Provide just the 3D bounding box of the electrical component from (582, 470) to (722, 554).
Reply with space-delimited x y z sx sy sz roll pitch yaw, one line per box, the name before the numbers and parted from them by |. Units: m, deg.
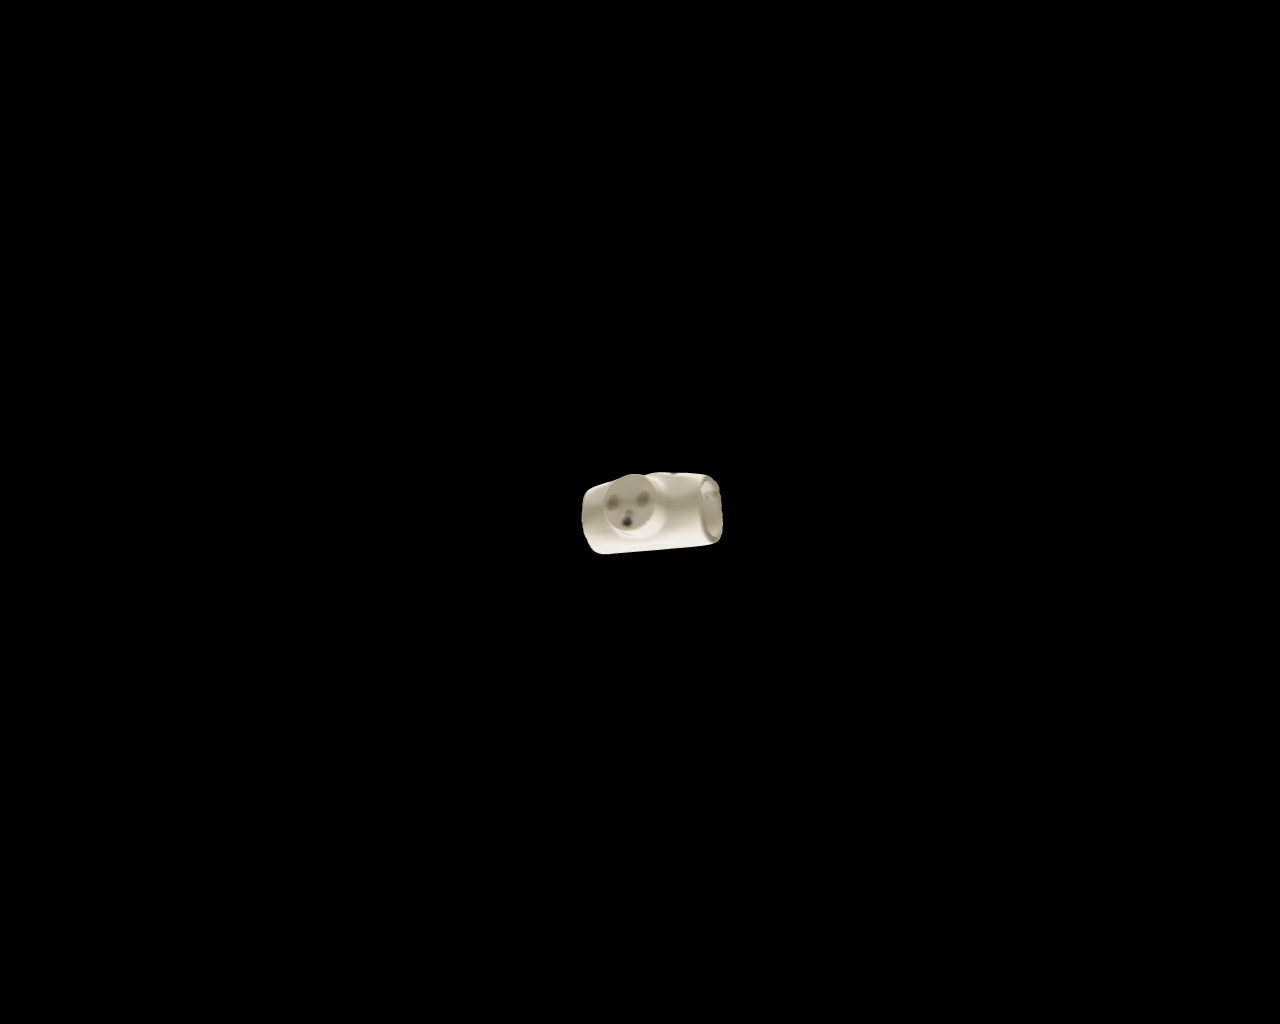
electrical component | 0.001 -0.003 0.650 0.077 0.043 0.079 -6 -15 22
